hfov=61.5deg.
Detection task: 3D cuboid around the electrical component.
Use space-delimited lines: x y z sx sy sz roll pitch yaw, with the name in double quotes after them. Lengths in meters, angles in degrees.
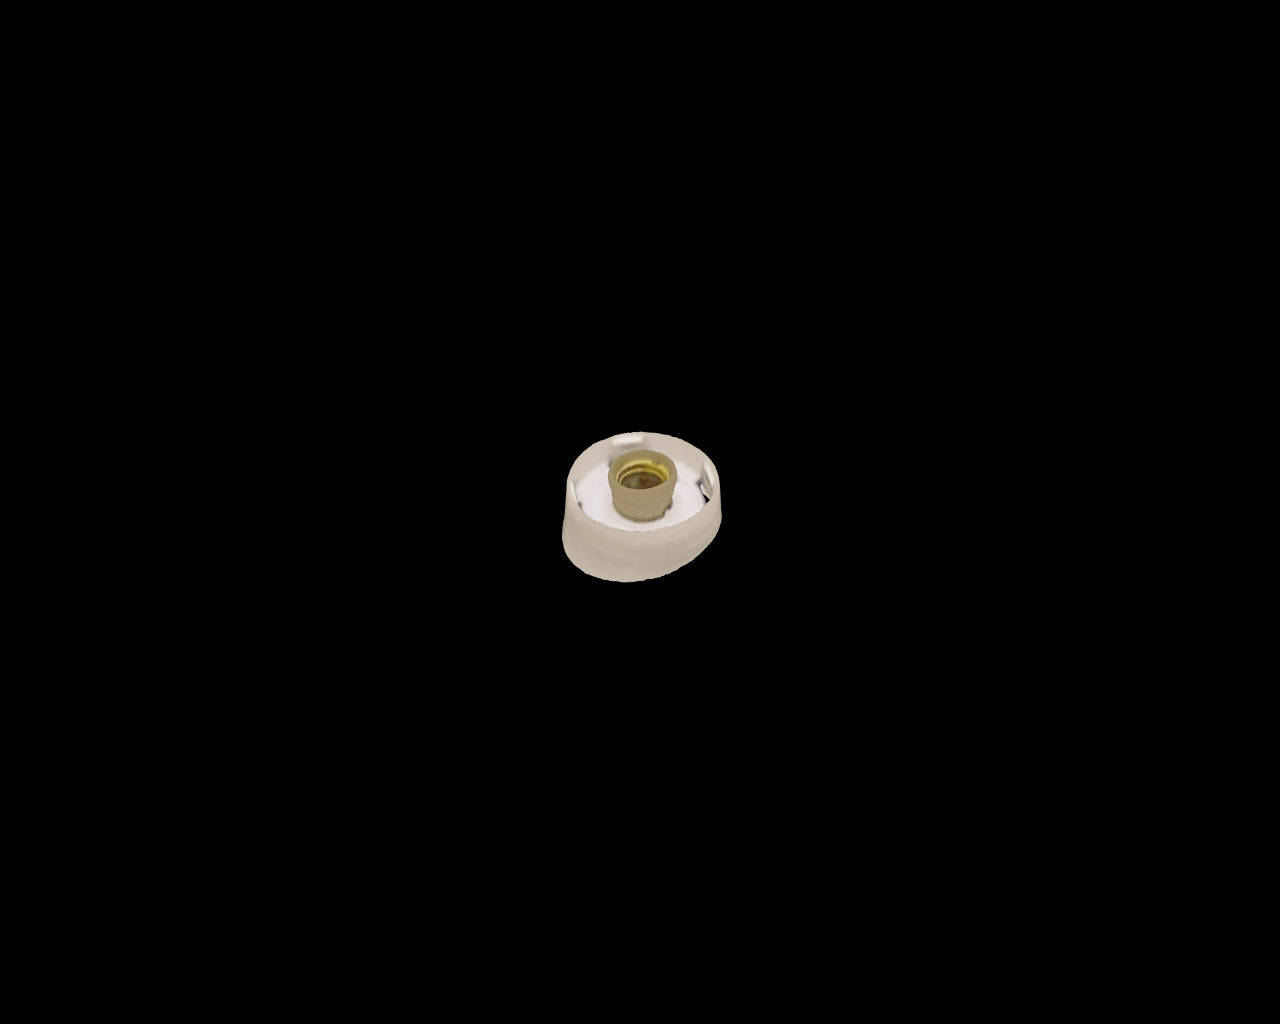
0.001 -0.003 0.650 0.099 0.064 0.099 0 44 0 "electrical component"
